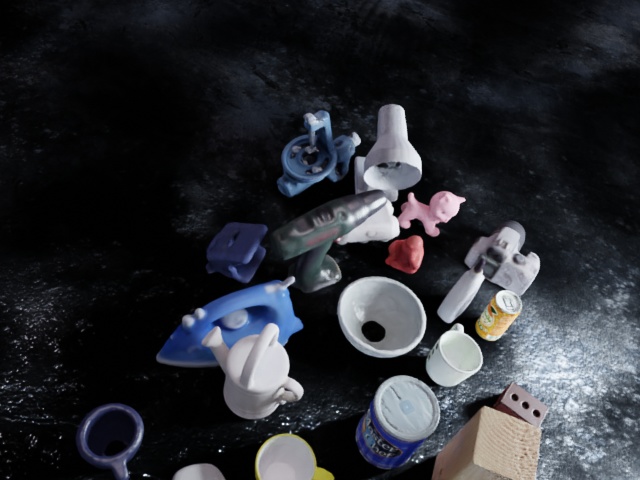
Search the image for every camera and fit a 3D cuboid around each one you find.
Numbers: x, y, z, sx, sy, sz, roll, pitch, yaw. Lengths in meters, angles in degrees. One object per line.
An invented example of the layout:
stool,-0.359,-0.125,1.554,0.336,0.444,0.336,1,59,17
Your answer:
camera,0.406,0.021,1.225,0.143,0.101,0.137,33,53,14

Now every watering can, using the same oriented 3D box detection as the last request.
watering can,-0.107,0.200,0.910,0.173,0.194,0.101,10,51,-4

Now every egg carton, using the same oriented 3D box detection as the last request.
egg carton,0.092,-0.041,1.226,0.150,0.069,0.107,-5,53,-16

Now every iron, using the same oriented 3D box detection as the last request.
iron,-0.156,0.135,0.985,0.259,0.141,0.118,-17,57,-23

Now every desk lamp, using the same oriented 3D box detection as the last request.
desk lamp,0.141,-0.173,1.249,0.118,0.213,0.203,5,51,-8

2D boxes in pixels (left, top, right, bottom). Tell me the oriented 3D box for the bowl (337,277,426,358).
bowl,0.109,0.155,1.070,0.167,0.075,0.167,6,51,-7

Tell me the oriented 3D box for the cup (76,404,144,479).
cup,-0.300,0.312,0.844,0.092,0.095,0.117,-17,57,-24

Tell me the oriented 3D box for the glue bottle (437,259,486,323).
glue bottle,0.281,0.090,1.096,0.078,0.173,0.037,-34,65,-32

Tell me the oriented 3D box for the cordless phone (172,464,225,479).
cordless phone,-0.149,0.363,0.777,0.094,0.185,0.147,-24,60,-27

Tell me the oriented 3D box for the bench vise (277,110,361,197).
bench vise,0.000,-0.211,1.244,0.121,0.220,0.208,32,52,14

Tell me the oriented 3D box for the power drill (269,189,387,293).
power drill,0.010,0.004,1.083,0.230,0.208,0.075,-20,58,-25

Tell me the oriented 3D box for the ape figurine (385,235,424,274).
ape figurine,0.184,0.023,1.180,0.076,0.092,0.077,-12,55,-21

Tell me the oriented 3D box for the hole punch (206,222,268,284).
hole punch,-0.163,0.015,1.112,0.101,0.091,0.109,21,51,5

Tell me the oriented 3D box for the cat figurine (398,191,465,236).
cat figurine,0.246,-0.072,1.253,0.128,0.118,0.067,15,50,0
